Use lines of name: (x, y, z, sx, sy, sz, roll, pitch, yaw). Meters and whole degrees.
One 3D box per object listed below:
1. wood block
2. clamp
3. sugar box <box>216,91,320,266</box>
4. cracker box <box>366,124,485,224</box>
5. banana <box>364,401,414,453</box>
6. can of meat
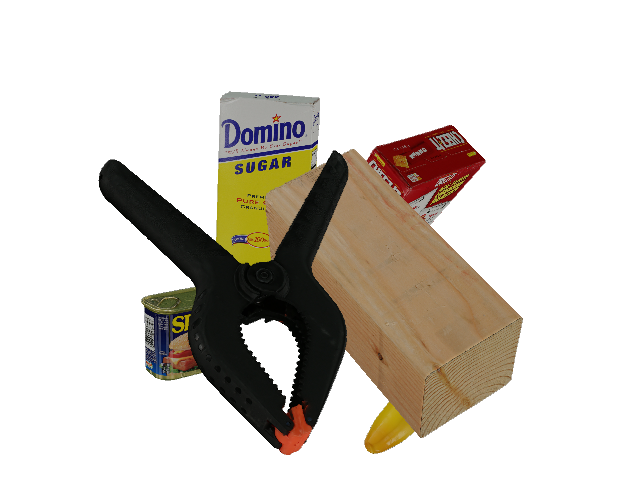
wood block: (0.051, 0.037, 0.827, 0.090, 0.206, 0.091, -28, -35, -20)
clamp: (-0.048, 0.027, 0.643, 0.164, 0.210, 0.036, 1, -35, -15)
sugar box: (-0.052, -0.052, 1.031, 0.093, 0.176, 0.048, 4, 17, 8)
cracker box: (0.071, -0.030, 1.246, 0.163, 0.072, 0.214, -22, -24, -49)
banana: (0.084, 0.138, 1.017, 0.070, 0.037, 0.197, -23, 19, 17)
can of meat: (-0.148, 0.103, 1.194, 0.101, 0.084, 0.058, -10, 19, -36)
